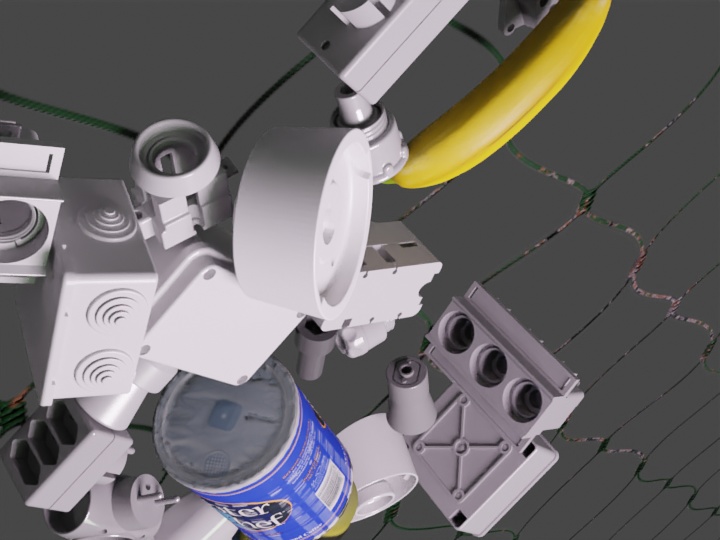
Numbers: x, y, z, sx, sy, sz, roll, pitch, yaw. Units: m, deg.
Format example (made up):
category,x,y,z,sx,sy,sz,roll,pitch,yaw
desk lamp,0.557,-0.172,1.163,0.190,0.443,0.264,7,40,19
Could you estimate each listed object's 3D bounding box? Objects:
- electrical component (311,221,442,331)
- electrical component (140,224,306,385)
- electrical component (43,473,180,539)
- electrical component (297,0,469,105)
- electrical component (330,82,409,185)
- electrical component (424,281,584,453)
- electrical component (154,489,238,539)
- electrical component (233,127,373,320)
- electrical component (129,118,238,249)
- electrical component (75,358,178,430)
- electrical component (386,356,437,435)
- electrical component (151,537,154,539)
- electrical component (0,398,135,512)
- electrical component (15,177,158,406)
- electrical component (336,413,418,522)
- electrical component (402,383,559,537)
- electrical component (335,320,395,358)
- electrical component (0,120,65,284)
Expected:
category,x,y,z,sx,sy,sz,roll,pitch,yaw
electrical component,0.000,0.000,0.732,0.089,0.055,0.050,-7,134,-41
electrical component,-0.095,0.018,0.655,0.078,0.057,0.113,-48,147,10
electrical component,-0.163,0.163,0.745,0.079,0.044,0.077,-15,156,25
electrical component,0.004,-0.146,0.577,0.083,0.047,0.076,-47,147,8
electrical component,0.001,-0.085,0.648,0.048,0.048,0.062,-33,136,-13
electrical component,0.121,0.078,0.887,0.063,0.121,0.078,4,125,-52
electrical component,-0.128,0.213,0.858,0.077,0.043,0.079,-43,150,0
electrical component,-0.037,-0.029,0.606,0.108,0.060,0.108,9,90,-76
electrical component,-0.099,-0.049,0.585,0.066,0.048,0.055,-29,152,-19
electrical component,-0.145,0.065,0.668,0.055,0.045,0.045,-47,147,7
electrical component,0.041,0.104,0.910,0.044,0.044,0.065,-29,140,-18
electrical component,-0.169,0.219,0.798,0.040,0.078,0.040,-15,142,-12
electrical component,-0.177,0.117,0.693,0.065,0.047,0.077,-46,147,7
electrical component,-0.143,0.008,0.558,0.048,0.099,0.099,-1,131,-28
electrical component,0.001,0.181,0.957,0.099,0.064,0.099,-21,152,-12
electrical component,0.105,0.167,0.985,0.108,0.108,0.056,-48,144,9
electrical component,0.010,0.038,0.807,0.061,0.035,0.035,-30,145,-23
electrical component,-0.170,-0.035,0.509,0.042,0.063,0.081,4,127,-29
